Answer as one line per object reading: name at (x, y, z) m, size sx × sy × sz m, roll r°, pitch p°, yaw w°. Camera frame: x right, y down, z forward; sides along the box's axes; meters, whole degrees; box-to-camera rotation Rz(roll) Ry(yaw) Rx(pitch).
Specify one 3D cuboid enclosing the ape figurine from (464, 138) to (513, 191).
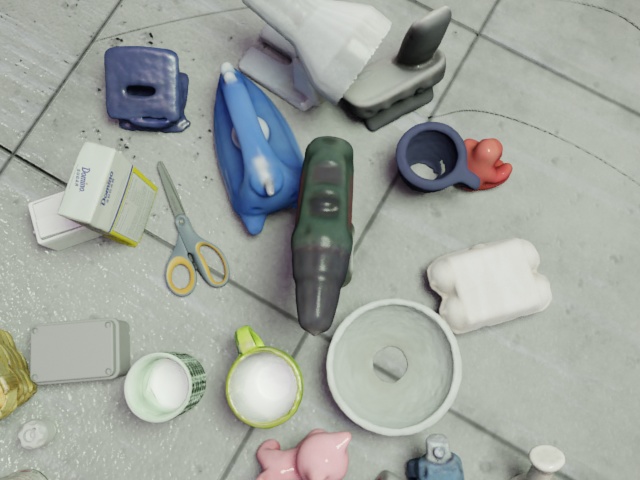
ape figurine at (0.220, -0.108, 0.769) m, size 0.076 × 0.092 × 0.078 m, roll -33°, pitch 80°, yaw -5°

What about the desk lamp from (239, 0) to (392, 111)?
desk lamp at (-0.017, -0.250, 0.739) m, size 0.203 × 0.213 × 0.118 m, roll 32°, pitch 82°, yaw 7°

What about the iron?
iron at (-0.095, -0.146, 0.758) m, size 0.118 × 0.141 × 0.258 m, roll -21°, pitch 80°, yaw -3°

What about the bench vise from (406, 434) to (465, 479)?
bench vise at (0.139, 0.333, 0.624) m, size 0.121 × 0.220 × 0.207 m, roll -26°, pitch 80°, yaw -3°

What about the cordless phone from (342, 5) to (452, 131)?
cordless phone at (0.098, -0.233, 0.748) m, size 0.147 × 0.185 × 0.094 m, roll -33°, pitch 80°, yaw -5°

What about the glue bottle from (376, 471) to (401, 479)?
glue bottle at (0.073, 0.317, 0.652) m, size 0.037 × 0.173 × 0.078 m, roll 30°, pitch 82°, yaw 7°

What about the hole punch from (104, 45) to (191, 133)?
hole punch at (-0.240, -0.208, 0.798) m, size 0.108 × 0.091 × 0.101 m, roll 3°, pitch 79°, yaw 2°

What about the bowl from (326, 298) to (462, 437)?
bowl at (0.091, 0.160, 0.731) m, size 0.167 × 0.075 × 0.167 m, roll 0°, pitch 79°, yaw 1°

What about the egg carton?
egg carton at (0.220, 0.057, 0.750) m, size 0.150 × 0.069 × 0.107 m, roll -16°, pitch 79°, yaw -2°

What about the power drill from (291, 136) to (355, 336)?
power drill at (0.006, 0.002, 0.694) m, size 0.075 × 0.208 × 0.230 m, roll 3°, pitch 79°, yaw 2°

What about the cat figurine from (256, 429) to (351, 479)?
cat figurine at (-0.018, 0.271, 0.691) m, size 0.128 × 0.118 × 0.067 m, roll -16°, pitch 79°, yaw -2°

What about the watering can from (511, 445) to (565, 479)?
watering can at (0.265, 0.323, 0.636) m, size 0.101 × 0.194 × 0.173 m, roll -33°, pitch 80°, yaw -5°

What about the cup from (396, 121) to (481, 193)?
cup at (0.155, -0.094, 0.767) m, size 0.117 × 0.095 × 0.092 m, roll 31°, pitch 82°, yaw 7°
